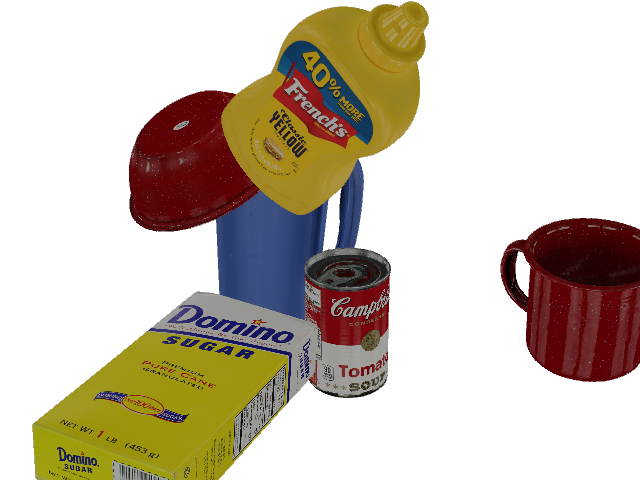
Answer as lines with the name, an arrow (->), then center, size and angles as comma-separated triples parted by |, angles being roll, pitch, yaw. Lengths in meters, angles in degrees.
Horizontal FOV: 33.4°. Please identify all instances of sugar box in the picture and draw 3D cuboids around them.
sugar box -> -0.079, 0.092, 0.635 | 0.093, 0.048, 0.176 | 15, 31, 20

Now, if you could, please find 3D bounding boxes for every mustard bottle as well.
mustard bottle -> 0.010, -0.094, 0.689 | 0.058, 0.096, 0.192 | -36, -2, -38

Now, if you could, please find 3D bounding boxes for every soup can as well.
soup can -> 0.021, 0.066, 0.855 | 0.068, 0.102, 0.068 | -1, 26, 0

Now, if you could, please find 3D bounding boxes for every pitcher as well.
pitcher -> -0.045, -0.010, 1.163 | 0.144, 0.243, 0.149 | -4, 22, -17

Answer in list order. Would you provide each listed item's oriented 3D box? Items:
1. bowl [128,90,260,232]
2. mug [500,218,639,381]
bowl -> -0.108, -0.081, 0.929 | 0.162, 0.055, 0.162 | -19, 36, 15
mug -> 0.174, 0.038, 0.736 | 0.117, 0.081, 0.093 | 22, 38, 35
